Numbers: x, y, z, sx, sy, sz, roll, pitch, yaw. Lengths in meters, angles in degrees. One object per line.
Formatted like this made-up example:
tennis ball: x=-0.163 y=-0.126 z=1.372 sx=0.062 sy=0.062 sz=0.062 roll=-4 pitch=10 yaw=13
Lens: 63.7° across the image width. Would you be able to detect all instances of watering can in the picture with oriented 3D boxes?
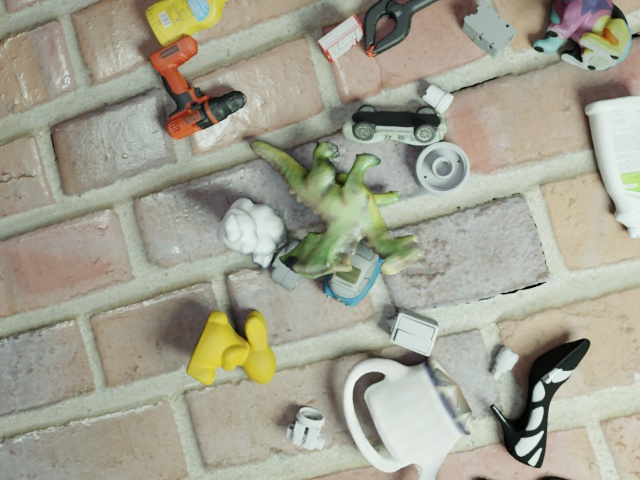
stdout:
watering can: x=0.186 y=0.371 z=0.968 sx=0.223 sy=0.104 sz=0.349 roll=-29 pitch=84 yaw=8

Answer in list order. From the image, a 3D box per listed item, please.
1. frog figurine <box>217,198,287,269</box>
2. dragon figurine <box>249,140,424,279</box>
frog figurine: x=-0.135 y=-0.027 z=0.997 sx=0.123 sy=0.156 sz=0.140 roll=-27 pitch=63 yaw=-1
dragon figurine: x=0.003 y=-0.048 z=0.957 sx=0.412 sy=0.120 sz=0.247 roll=16 pitch=65 yaw=21
